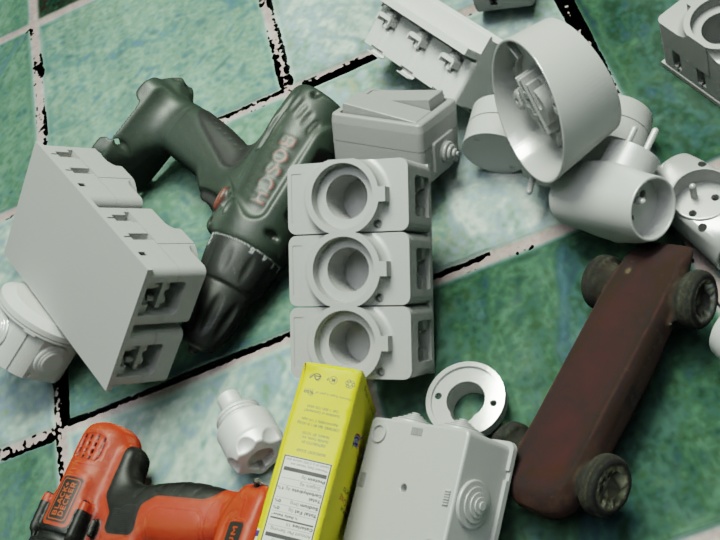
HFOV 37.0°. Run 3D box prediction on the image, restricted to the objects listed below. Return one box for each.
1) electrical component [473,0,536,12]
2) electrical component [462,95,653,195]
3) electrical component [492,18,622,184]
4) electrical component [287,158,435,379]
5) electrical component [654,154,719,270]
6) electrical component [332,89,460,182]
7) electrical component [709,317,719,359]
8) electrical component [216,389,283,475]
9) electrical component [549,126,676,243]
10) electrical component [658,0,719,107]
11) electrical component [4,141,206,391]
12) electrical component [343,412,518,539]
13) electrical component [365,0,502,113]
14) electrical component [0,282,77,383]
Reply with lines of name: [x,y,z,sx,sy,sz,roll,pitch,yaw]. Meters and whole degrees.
electrical component: [0.123,-0.247,0.908,0.047,0.055,0.055,2,60,20]
electrical component: [0.142,-0.086,0.798,0.138,0.052,0.073,4,62,25]
electrical component: [0.129,-0.117,0.730,0.064,0.099,0.099,-34,53,-8]
electrical component: [0.000,0.000,0.756,0.089,0.062,0.150,-1,89,22]
electrical component: [0.250,-0.050,0.734,0.079,0.044,0.077,-35,53,-1]
electrical component: [0.033,-0.106,0.837,0.096,0.061,0.062,13,34,29]
electrical component: [0.292,0.031,0.653,0.138,0.052,0.073,-33,43,0]
electrical component: [-0.083,0.113,0.773,0.043,0.043,0.062,-35,51,-1]
electrical component: [0.179,-0.062,0.732,0.077,0.044,0.079,19,80,55]
electrical component: [0.314,-0.150,0.760,0.105,0.060,0.186,-38,53,-3]
electrical component: [-0.199,-0.007,0.835,0.186,0.060,0.105,43,120,36]
electrical component: [0.042,0.141,0.673,0.100,0.048,0.099,0,70,46]
electrical component: [0.063,-0.182,0.880,0.121,0.079,0.063,42,111,36]
electrical component: [-0.261,0.049,0.866,0.080,0.080,0.051,42,103,36]
